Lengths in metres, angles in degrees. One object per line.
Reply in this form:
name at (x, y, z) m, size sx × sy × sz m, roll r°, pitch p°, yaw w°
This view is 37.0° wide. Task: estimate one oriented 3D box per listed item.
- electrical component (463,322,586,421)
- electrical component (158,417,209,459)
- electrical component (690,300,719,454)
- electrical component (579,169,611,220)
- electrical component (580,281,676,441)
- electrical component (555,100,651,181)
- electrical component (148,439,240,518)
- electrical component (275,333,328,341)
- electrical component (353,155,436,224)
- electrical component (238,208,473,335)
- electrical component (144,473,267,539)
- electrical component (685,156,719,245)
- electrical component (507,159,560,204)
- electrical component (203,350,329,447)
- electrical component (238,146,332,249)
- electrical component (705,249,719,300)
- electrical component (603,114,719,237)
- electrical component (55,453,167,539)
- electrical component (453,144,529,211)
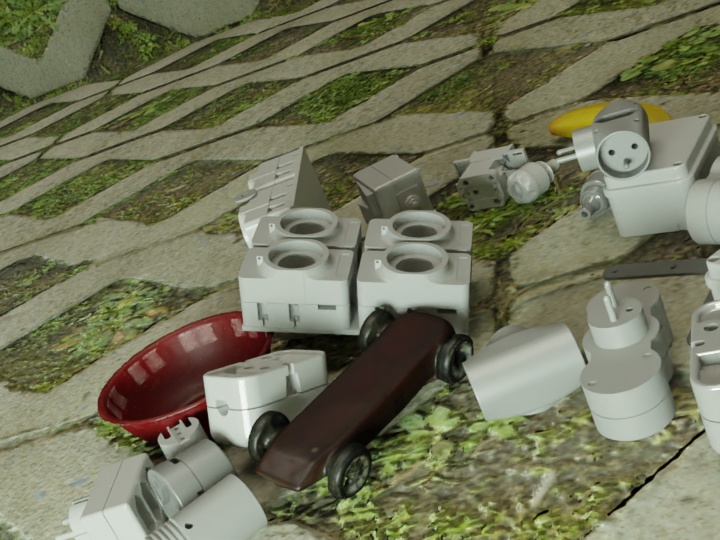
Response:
electrical component at (0.113, 0.064, 0.764) m, size 0.077 × 0.044 × 0.079 m, roll -22°, pitch 22°, yaw 3°
electrical component at (-0.129, 0.141, 0.823) m, size 0.040 × 0.046 × 0.040 m, roll -20°, pitch 22°, yaw 8°
electrical component at (0.229, 0.064, 0.633) m, size 0.054 × 0.059 × 0.095 m, roll -13°, pitch 24°, yaw 24°
electrical component at (0.215, -0.066, 0.974) m, size 0.035 × 0.035 × 0.061 m, roll -3°, pitch 32°, yaw 41°
electrical component at (0.174, 0.043, 0.714) m, size 0.052 × 0.073 × 0.138 m, roll -14°, pitch 24°, yaw 21°
electrical component at (0.203, -0.105, 0.904) m, size 0.079 × 0.043 × 0.077 m, roll -14°, pitch 24°, yaw 20°
electrical component at (-0.118, 0.154, 0.773) m, size 0.047 × 0.055 × 0.055 m, roll -31°, pitch 23°, yaw -28°
electrical component at (-0.033, 0.029, 0.986) m, size 0.077 × 0.043 × 0.079 m, roll -10°, pitch 26°, yaw 30°
electrical component at (0.035, -0.074, 1.130) m, size 0.061 × 0.061 × 0.096 m, roll -27°, pitch 22°, yaw -8°
electrical component at (0.000, 0.000, 0.907) m, size 0.186 × 0.060 × 0.105 m, roll 2°, pitch 32°, yaw 7°
electrical component at (-0.107, 0.178, 0.722) m, size 0.081 × 0.043 × 0.043 m, roll -34°, pitch 25°, yaw -24°
electrical component at (0.321, -0.068, 0.850) m, size 0.074 × 0.052 × 0.138 m, roll 1°, pitch 33°, yaw 45°
electrical component at (0.176, -0.092, 1.070) m, size 0.061 × 0.035 × 0.035 m, roll -35°, pitch 25°, yaw -31°
electrical component at (-0.069, 0.099, 0.819) m, size 0.054 × 0.059 × 0.095 m, roll -1°, pitch 8°, yaw 41°
electrical component at (-0.070, -0.042, 1.101) m, size 0.060 × 0.105 × 0.186 m, roll -20°, pitch 22°, yaw 9°
electrical component at (0.297, -0.002, 0.719) m, size 0.113 × 0.057 × 0.078 m, roll -33°, pitch 24°, yaw -22°
electrical component at (0.265, -0.083, 0.933) m, size 0.078 × 0.057 × 0.113 m, roll -7°, pitch 27°, yaw 35°
electrical component at (-0.187, 0.181, 0.789) m, size 0.077 × 0.047 × 0.065 m, roll -19°, pitch 22°, yaw 10°
electrical component at (0.134, -0.093, 1.105) m, size 0.081 × 0.042 × 0.063 m, roll -9°, pitch 30°, yaw 33°
